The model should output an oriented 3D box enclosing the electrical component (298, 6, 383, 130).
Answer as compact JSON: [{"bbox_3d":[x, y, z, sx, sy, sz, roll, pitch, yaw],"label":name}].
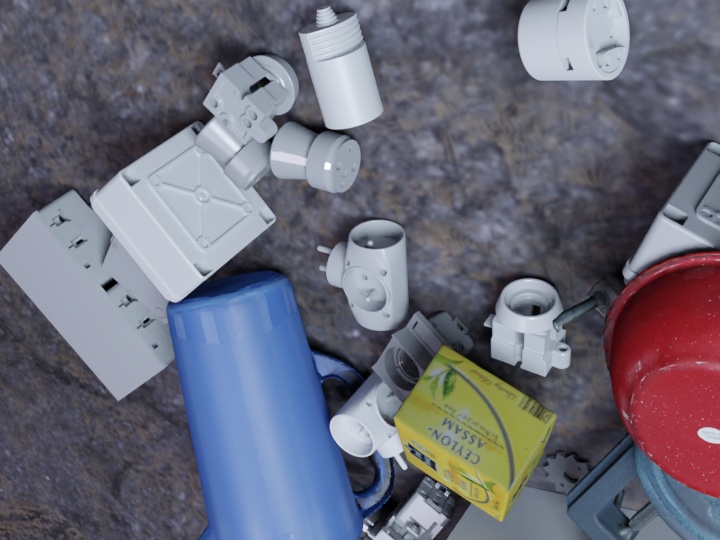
[{"bbox_3d":[-0.015,-0.144,0.753,0.043,0.043,0.081,3,122,36],"label":"electrical component"}]

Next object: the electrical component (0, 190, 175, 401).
[{"bbox_3d":[-0.254,0.024,1.048,0.186,0.060,0.105,51,137,-6],"label":"electrical component"}]

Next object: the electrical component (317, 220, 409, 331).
[{"bbox_3d":[0.000,0.000,0.848,0.079,0.044,0.077,17,130,28],"label":"electrical component"}]

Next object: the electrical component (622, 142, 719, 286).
[{"bbox_3d":[0.225,-0.010,0.624,0.109,0.109,0.056,31,132,14],"label":"electrical component"}]

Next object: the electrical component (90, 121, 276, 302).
[{"bbox_3d":[-0.142,-0.048,0.874,0.056,0.108,0.108,-31,100,43],"label":"electrical component"}]

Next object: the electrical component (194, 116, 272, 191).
[{"bbox_3d":[-0.096,-0.096,0.850,0.055,0.045,0.045,45,137,-1],"label":"electrical component"}]

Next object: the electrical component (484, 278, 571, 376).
[{"bbox_3d":[0.123,0.040,0.785,0.066,0.048,0.055,19,138,25],"label":"electrical component"}]

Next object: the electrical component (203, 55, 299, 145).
[{"bbox_3d":[-0.078,-0.131,0.802,0.066,0.055,0.048,45,137,1],"label":"electrical component"}]

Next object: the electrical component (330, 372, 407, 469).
[{"bbox_3d":[0.023,0.130,0.904,0.044,0.077,0.079,-21,107,44],"label":"electrical component"}]

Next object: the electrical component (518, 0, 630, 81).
[{"bbox_3d":[0.127,-0.140,0.642,0.047,0.055,0.055,3,123,40],"label":"electrical component"}]

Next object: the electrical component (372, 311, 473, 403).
[{"bbox_3d":[0.051,0.067,0.844,0.042,0.064,0.081,48,138,17],"label":"electrical component"}]

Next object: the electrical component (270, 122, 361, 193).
[{"bbox_3d":[-0.033,-0.084,0.811,0.055,0.045,0.045,18,130,26],"label":"electrical component"}]

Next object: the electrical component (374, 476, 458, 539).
[{"bbox_3d":[0.052,0.221,0.954,0.042,0.081,0.063,38,108,6],"label":"electrical component"}]

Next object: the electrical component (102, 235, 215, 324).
[{"bbox_3d":[-0.180,-0.010,0.975,0.100,0.048,0.099,41,137,5],"label":"electrical component"}]

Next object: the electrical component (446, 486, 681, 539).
[{"bbox_3d":[0.167,0.241,0.856,0.186,0.105,0.060,6,124,34],"label":"electrical component"}]
